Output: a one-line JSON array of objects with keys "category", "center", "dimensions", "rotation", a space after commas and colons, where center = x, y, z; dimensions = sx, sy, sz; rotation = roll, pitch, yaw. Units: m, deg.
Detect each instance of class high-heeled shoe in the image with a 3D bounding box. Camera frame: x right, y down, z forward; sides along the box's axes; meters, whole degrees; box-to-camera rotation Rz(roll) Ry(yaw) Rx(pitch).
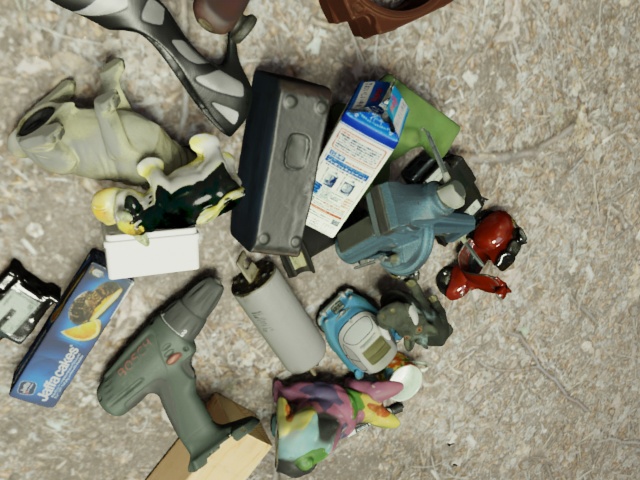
[{"category": "high-heeled shoe", "center": [-0.193, -0.205, 0.630], "dimensions": [0.249, 0.086, 0.145], "rotation": [1, 106, -31]}]

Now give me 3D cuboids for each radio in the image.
[{"category": "radio", "center": [-0.056, -0.098, 0.703], "dimensions": [0.073, 0.131, 0.229], "rotation": [4, 105, -24]}]

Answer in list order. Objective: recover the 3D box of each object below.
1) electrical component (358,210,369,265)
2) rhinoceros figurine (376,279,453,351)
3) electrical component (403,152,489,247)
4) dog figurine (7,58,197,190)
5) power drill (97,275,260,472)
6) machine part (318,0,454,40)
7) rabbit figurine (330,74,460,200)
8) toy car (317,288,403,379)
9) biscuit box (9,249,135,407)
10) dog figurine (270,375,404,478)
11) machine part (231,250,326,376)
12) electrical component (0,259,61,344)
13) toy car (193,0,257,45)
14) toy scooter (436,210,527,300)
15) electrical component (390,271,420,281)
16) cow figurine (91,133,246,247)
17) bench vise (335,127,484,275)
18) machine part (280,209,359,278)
[{"category": "electrical component", "center": [0.085, -0.004, 0.863], "dimensions": [0.063, 0.021, 0.093], "rotation": [-5, 109, -24]}, {"category": "rhinoceros figurine", "center": [0.148, 0.128, 0.863], "dimensions": [0.073, 0.112, 0.190], "rotation": [-32, 147, 23]}, {"category": "electrical component", "center": [0.195, -0.075, 0.870], "dimensions": [0.115, 0.058, 0.134], "rotation": [-45, 119, -7]}, {"category": "dog figurine", "center": [-0.243, -0.092, 0.649], "dimensions": [0.172, 0.121, 0.190], "rotation": [-14, 137, 15]}, {"category": "power drill", "center": [-0.174, 0.191, 0.736], "dimensions": [0.232, 0.086, 0.207], "rotation": [-39, 89, -1]}, {"category": "machine part", "center": [0.086, -0.385, 0.698], "dimensions": [0.201, 0.087, 0.201], "rotation": [-29, 118, -14]}, {"category": "rabbit figurine", "center": [0.090, -0.136, 0.772], "dimensions": [0.159, 0.121, 0.170], "rotation": [27, 110, -26]}, {"category": "toy car", "center": [0.074, 0.158, 0.868], "dimensions": [0.109, 0.103, 0.161], "rotation": [-42, 121, -8]}, {"category": "biscuit box", "center": [-0.320, 0.114, 0.694], "dimensions": [0.059, 0.063, 0.202], "rotation": [31, 92, -29]}, {"category": "dog figurine", "center": [0.033, 0.282, 0.854], "dimensions": [0.219, 0.192, 0.108], "rotation": [-2, 106, -9]}, {"category": "machine part", "center": [-0.059, 0.118, 0.806], "dimensions": [0.079, 0.079, 0.243], "rotation": [-35, 119, -10]}, {"category": "electrical component", "center": [-0.388, 0.092, 0.663], "dimensions": [0.074, 0.048, 0.119], "rotation": [41, 88, -30]}, {"category": "toy car", "center": [-0.090, -0.324, 0.637], "dimensions": [0.089, 0.053, 0.202], "rotation": [35, 65, -28]}, {"category": "toy scooter", "center": [0.288, 0.036, 0.906], "dimensions": [0.075, 0.135, 0.184], "rotation": [37, 88, -28]}, {"category": "electrical component", "center": [0.145, 0.023, 0.887], "dimensions": [0.078, 0.045, 0.102], "rotation": [1, 107, -24]}, {"category": "cow figurine", "center": [-0.167, -0.041, 0.594], "dimensions": [0.167, 0.098, 0.068], "rotation": [-26, 149, 1]}, {"category": "bench vise", "center": [0.144, -0.025, 0.756], "dimensions": [0.240, 0.129, 0.223], "rotation": [3, 145, -39]}, {"category": "machine part", "center": [-0.002, -0.002, 0.817], "dimensions": [0.139, 0.039, 0.084], "rotation": [-31, 109, -11]}]
